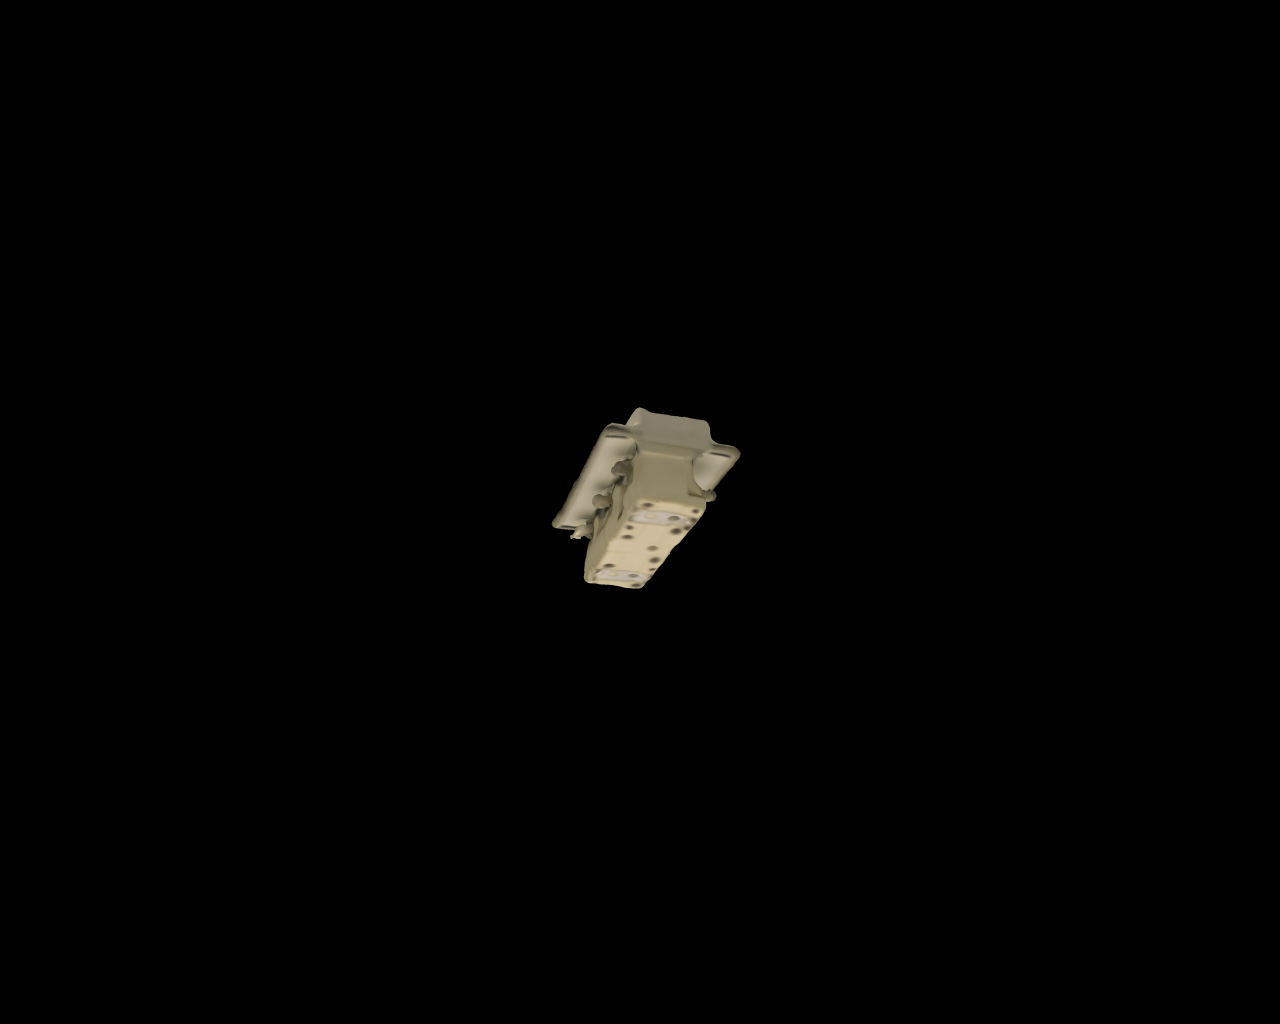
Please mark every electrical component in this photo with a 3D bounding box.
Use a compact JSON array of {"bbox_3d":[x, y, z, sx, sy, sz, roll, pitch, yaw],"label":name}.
[{"bbox_3d":[0.001,-0.003,0.650,0.079,0.063,0.121,9,-30,-17],"label":"electrical component"}]
